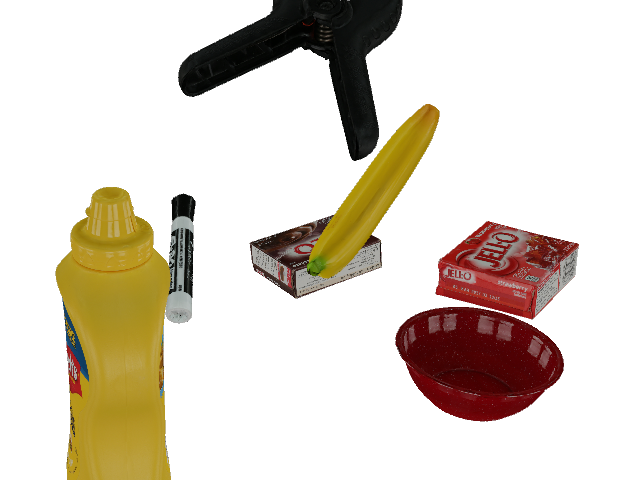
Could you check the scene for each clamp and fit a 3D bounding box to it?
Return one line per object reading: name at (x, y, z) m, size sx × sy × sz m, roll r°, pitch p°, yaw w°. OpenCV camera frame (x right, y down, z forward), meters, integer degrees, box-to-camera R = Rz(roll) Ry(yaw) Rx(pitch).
clamp at (0.009, -0.121, 0.638) m, size 0.120 × 0.171 × 0.039 m, roll 32°, pitch -28°, yaw 7°

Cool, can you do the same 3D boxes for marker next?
marker at (-0.105, 0.010, 0.804) m, size 0.020 × 0.121 × 0.020 m, roll -2°, pitch -43°, yaw -2°

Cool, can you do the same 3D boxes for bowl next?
bowl at (0.150, 0.127, 1.035) m, size 0.162 × 0.055 × 0.162 m, roll 4°, pitch 26°, yaw -2°

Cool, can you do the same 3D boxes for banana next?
banana at (0.045, -0.035, 0.941) m, size 0.037 × 0.197 × 0.070 m, roll 37°, pitch -20°, yaw -7°

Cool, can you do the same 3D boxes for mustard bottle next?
mustard bottle at (-0.109, 0.060, 0.569) m, size 0.058 × 0.192 × 0.096 m, roll -3°, pitch 30°, yaw -14°

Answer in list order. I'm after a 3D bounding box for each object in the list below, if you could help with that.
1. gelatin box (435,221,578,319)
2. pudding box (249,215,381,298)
gelatin box at (0.134, 0.019, 0.759) m, size 0.073 × 0.030 × 0.089 m, roll 15°, pitch 27°, yaw 28°
pudding box at (-0.005, 0.015, 1.133) m, size 0.113 × 0.039 × 0.090 m, roll -21°, pitch 28°, yaw -27°
